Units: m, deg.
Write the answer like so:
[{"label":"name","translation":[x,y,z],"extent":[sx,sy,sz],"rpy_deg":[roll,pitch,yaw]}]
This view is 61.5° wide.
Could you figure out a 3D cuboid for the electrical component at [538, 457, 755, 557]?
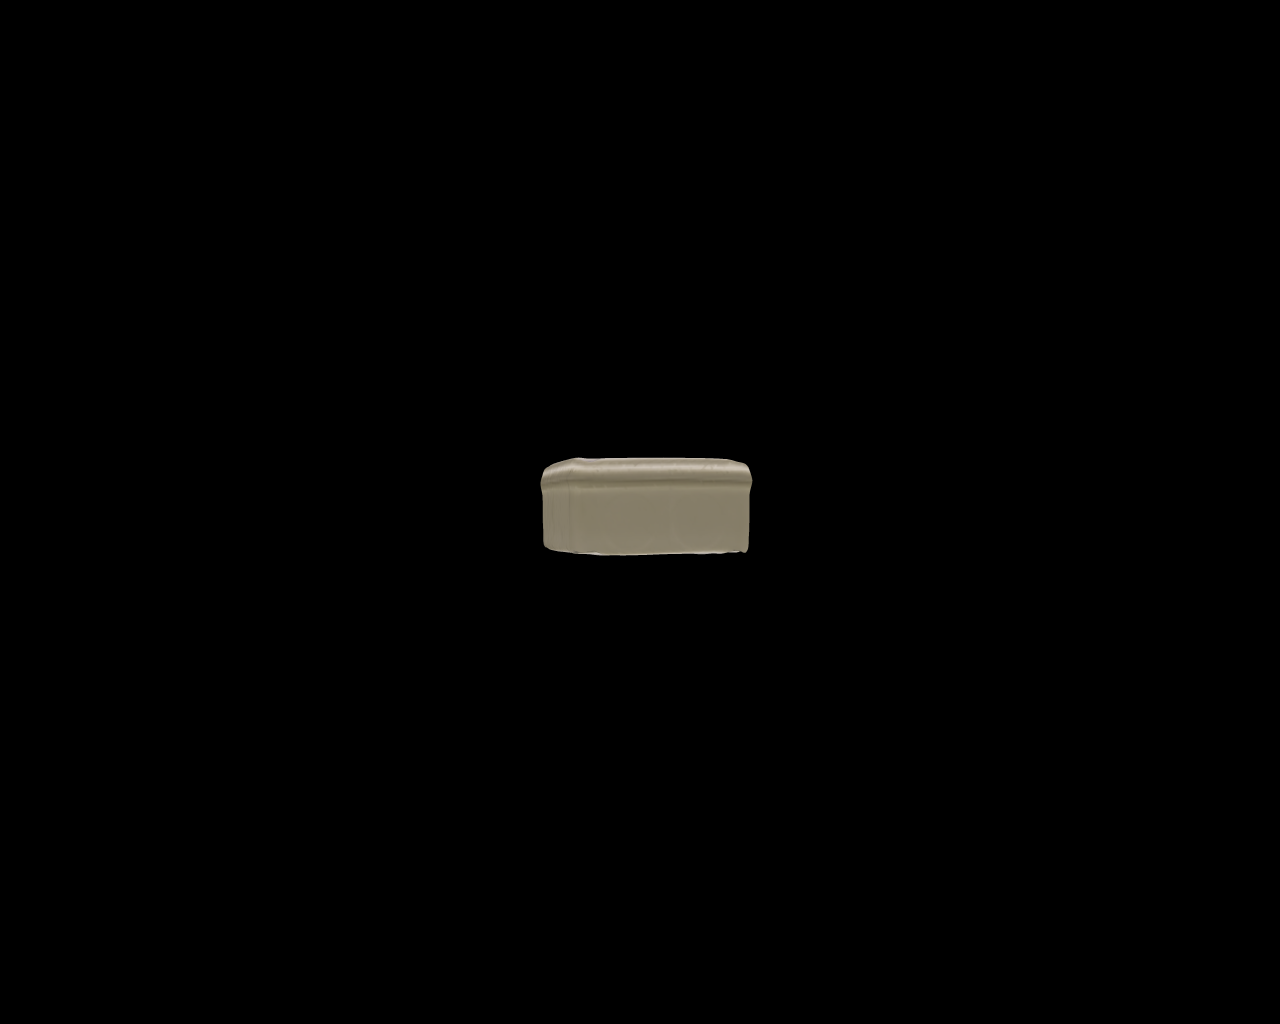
[{"label":"electrical component","translation":[0.001,-0.003,0.650],"extent":[0.109,0.056,0.108],"rpy_deg":[0,0,-15]}]
